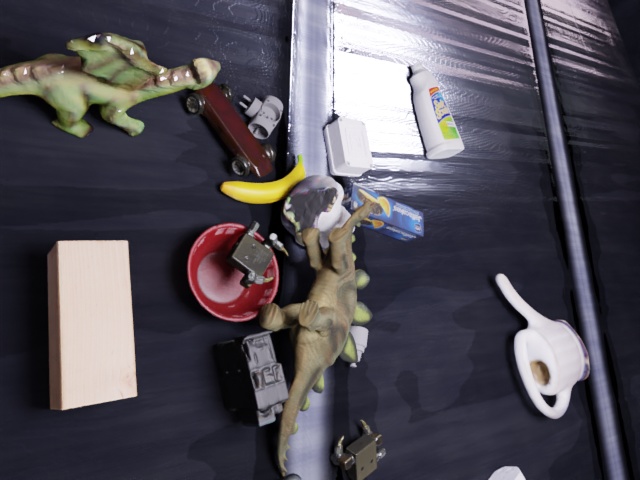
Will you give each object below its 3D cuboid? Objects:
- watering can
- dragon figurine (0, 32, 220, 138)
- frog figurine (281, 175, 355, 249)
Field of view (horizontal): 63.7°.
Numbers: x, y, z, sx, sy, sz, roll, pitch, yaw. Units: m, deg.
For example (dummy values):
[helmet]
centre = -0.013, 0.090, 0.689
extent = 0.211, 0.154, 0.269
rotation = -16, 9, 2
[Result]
[watering can]
centre = 0.537, 0.240, 1.244
extent = 0.225, 0.103, 0.351
rotation = -3, 75, -38
[dragon figurine]
centre = -0.330, -0.234, 0.713
extent = 0.412, 0.240, 0.122
rotation = -11, 86, -40
[frog figurine]
centre = 0.003, -0.049, 0.976
extent = 0.159, 0.123, 0.137
rotation = 16, 90, -67
